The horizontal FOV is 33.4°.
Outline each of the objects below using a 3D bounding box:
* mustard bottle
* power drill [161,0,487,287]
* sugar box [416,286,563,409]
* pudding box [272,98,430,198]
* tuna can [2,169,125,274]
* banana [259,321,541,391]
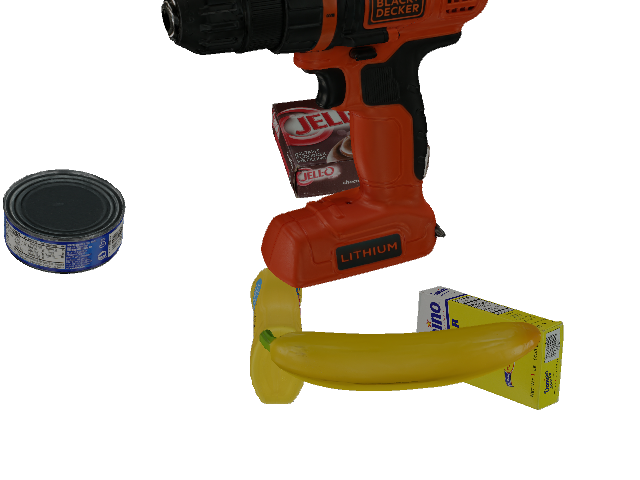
[{"bbox_3d":[-0.047,0.083,1.142,0.058,0.096,0.191,0,28,-4],"label":"mustard bottle"},{"bbox_3d":[0.005,-0.068,0.591,0.184,0.188,0.057,-12,34,-22],"label":"power drill"},{"bbox_3d":[0.184,0.117,1.191,0.177,0.093,0.048,14,18,43],"label":"sugar box"},{"bbox_3d":[0.023,-0.082,0.877,0.113,0.039,0.090,-8,43,-12],"label":"pudding box"},{"bbox_3d":[-0.185,-0.014,0.773,0.086,0.034,0.086,7,36,-6],"label":"tuna can"},{"bbox_3d":[0.050,0.074,0.720,0.198,0.037,0.069,0,29,8],"label":"banana"}]
